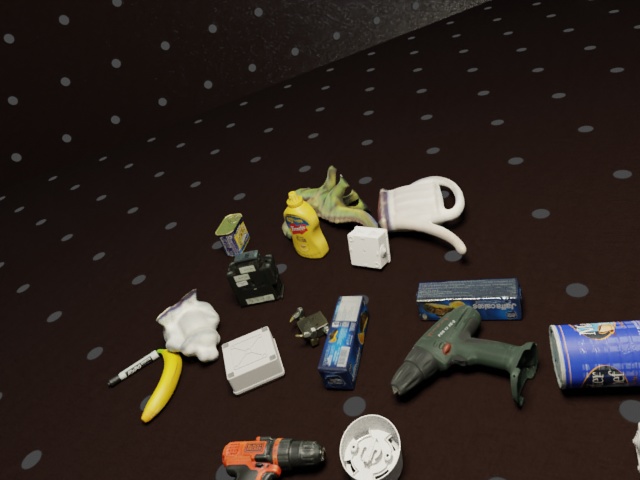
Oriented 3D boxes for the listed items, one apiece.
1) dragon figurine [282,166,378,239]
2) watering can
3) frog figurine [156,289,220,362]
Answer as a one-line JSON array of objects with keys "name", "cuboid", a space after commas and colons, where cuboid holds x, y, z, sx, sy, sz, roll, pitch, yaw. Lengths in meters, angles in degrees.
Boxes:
[{"name": "dragon figurine", "cuboid": [0.004, -0.074, 1.476, 0.242, 0.120, 0.418, -34, 30, 6]}, {"name": "watering can", "cuboid": [0.254, -0.064, 1.301, 0.224, 0.102, 0.356, -10, 32, 14]}, {"name": "frog figurine", "cuboid": [-0.282, 0.214, 1.177, 0.161, 0.120, 0.139, 45, 40, 14]}]
